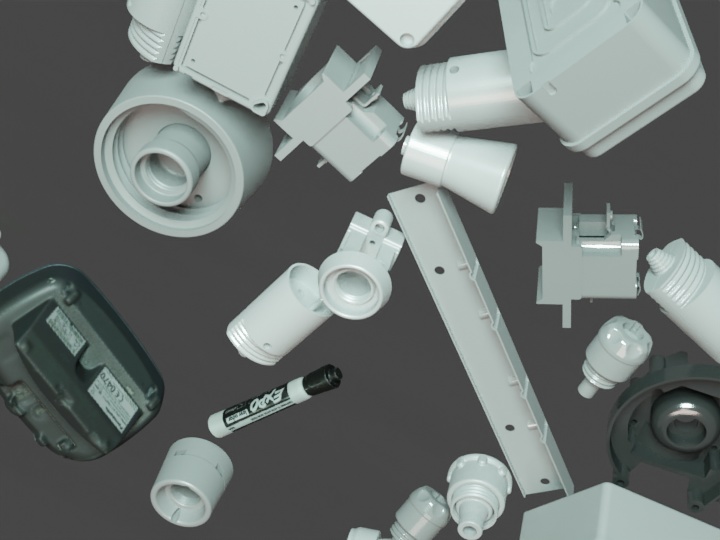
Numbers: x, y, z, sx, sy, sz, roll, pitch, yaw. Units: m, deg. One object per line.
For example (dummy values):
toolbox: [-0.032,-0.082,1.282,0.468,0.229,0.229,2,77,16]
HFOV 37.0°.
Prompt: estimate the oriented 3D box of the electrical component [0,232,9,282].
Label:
electrical component: [-0.300,-0.020,0.767,0.059,0.053,0.095,-21,115,26]

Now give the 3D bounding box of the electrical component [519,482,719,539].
electrical component: [0.181,0.201,0.750,0.109,0.056,0.109,24,149,-15]

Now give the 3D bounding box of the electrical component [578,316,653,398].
electrical component: [0.163,0.061,0.707,0.035,0.035,0.061,26,127,-3]

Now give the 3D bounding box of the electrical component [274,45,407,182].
electrical component: [-0.010,-0.092,0.651,0.064,0.042,0.081,41,124,-17]

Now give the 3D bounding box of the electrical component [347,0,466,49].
electrical component: [0.014,-0.184,0.575,0.113,0.057,0.078,39,123,-11]

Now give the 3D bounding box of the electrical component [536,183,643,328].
electrical component: [0.141,-0.008,0.664,0.064,0.042,0.081,2,123,12]

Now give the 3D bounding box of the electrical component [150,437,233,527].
electrical component: [-0.133,0.168,0.848,0.055,0.047,0.055,7,123,11]

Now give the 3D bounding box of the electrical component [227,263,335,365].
electrical component: [-0.057,0.036,0.744,0.043,0.043,0.081,41,123,-12]

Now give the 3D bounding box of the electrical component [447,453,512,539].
electrical component: [0.084,0.168,0.780,0.048,0.062,0.048,7,122,11]

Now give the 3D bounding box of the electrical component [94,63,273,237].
electrical component: [-0.115,-0.072,0.680,0.108,0.060,0.108,7,124,11]

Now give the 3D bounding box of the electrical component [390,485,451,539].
electrical component: [0.040,0.195,0.817,0.035,0.035,0.061,38,98,-11]

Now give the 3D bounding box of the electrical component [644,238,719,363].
electrical component: [0.207,0.016,0.661,0.081,0.043,0.043,41,123,-12]

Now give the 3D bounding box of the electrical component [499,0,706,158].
electrical component: [0.121,-0.123,0.549,0.078,0.113,0.057,-35,127,31]

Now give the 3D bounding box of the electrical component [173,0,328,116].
electrical component: [-0.061,-0.140,0.621,0.062,0.061,0.096,27,125,-3]

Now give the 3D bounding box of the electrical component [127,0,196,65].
electrical component: [-0.114,-0.158,0.634,0.043,0.043,0.081,27,125,-3]

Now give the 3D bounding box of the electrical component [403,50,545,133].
electrical component: [0.065,-0.103,0.622,0.081,0.043,0.043,-4,121,19]

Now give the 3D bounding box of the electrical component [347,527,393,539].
electrical component: [0.017,0.229,0.848,0.055,0.045,0.045,9,124,10]

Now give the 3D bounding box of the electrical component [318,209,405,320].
electrical component: [0.000,0.000,0.698,0.048,0.055,0.066,25,125,-2]

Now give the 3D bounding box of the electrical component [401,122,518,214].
electrical component: [0.058,-0.065,0.651,0.065,0.044,0.044,20,125,8]
